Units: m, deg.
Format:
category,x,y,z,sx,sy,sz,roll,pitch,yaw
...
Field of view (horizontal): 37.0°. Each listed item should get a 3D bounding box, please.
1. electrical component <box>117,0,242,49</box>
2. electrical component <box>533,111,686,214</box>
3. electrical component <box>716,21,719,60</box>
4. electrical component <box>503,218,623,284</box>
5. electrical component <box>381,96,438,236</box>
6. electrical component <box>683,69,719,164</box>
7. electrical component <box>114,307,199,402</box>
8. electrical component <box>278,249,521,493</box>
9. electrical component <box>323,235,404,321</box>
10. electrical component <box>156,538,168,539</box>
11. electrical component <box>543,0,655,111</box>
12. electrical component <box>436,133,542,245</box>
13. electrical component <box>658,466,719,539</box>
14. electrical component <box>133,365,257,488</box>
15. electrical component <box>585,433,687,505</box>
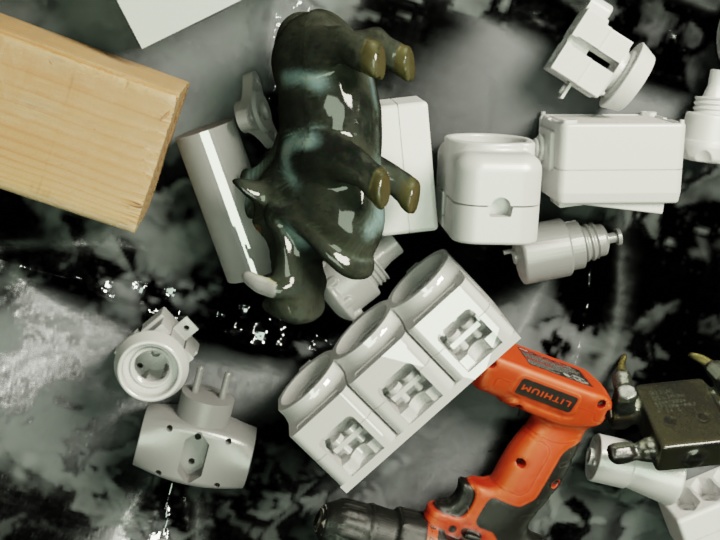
category,x,y,z,sx,sy,sz,roll,pitch,yaw
electrical component,-0.070,-0.224,0.650,0.186,0.060,0.105,-26,104,2
electrical component,0.156,-0.071,0.706,0.096,0.061,0.061,-1,104,-5
electrical component,0.280,-0.152,0.702,0.080,0.051,0.080,-1,104,-5
electrical component,0.138,-0.016,0.729,0.078,0.040,0.040,-11,104,-2
electrical component,0.007,-0.066,0.702,0.076,0.047,0.083,-7,104,-3
electrical component,0.235,-0.103,0.719,0.035,0.035,0.061,5,102,-6
electrical component,-0.137,0.059,0.716,0.066,0.055,0.048,-40,104,5
electrical component,0.022,0.060,0.713,0.150,0.089,0.061,-43,103,6
electrical component,0.000,0.000,0.720,0.062,0.048,0.048,-38,104,-2
electrical component,-0.124,0.258,0.766,0.113,0.057,0.078,37,98,-12
electrical component,0.157,-0.135,0.700,0.055,0.048,0.066,32,99,-4
electrical component,0.081,-0.055,0.686,0.054,0.095,0.059,1,104,-5
electrical component,0.266,0.192,0.788,0.066,0.047,0.076,-23,105,1
electrical component,-0.109,0.104,0.736,0.077,0.043,0.079,14,102,-8
electrical component,0.196,0.141,0.773,0.065,0.044,0.044,13,102,-3
